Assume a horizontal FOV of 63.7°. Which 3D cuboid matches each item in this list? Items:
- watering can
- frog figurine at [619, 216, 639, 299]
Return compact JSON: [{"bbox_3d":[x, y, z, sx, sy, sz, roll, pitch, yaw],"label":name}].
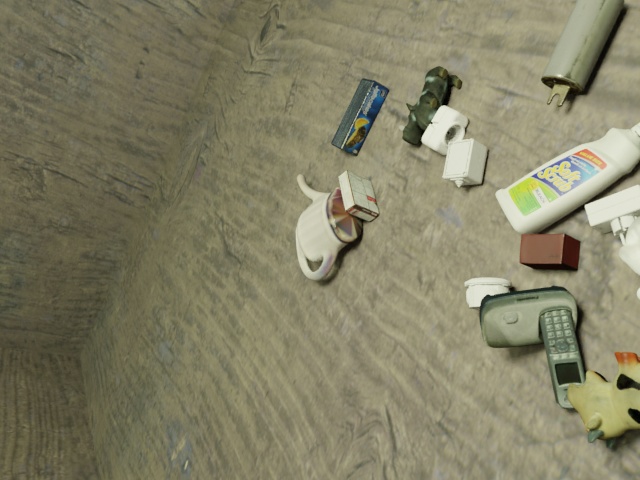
[{"bbox_3d":[0.004,-0.068,1.360,0.221,0.103,0.355,-33,51,42],"label":"watering can"},{"bbox_3d":[0.472,0.041,0.689,0.138,0.121,0.160,25,83,35],"label":"frog figurine"}]
